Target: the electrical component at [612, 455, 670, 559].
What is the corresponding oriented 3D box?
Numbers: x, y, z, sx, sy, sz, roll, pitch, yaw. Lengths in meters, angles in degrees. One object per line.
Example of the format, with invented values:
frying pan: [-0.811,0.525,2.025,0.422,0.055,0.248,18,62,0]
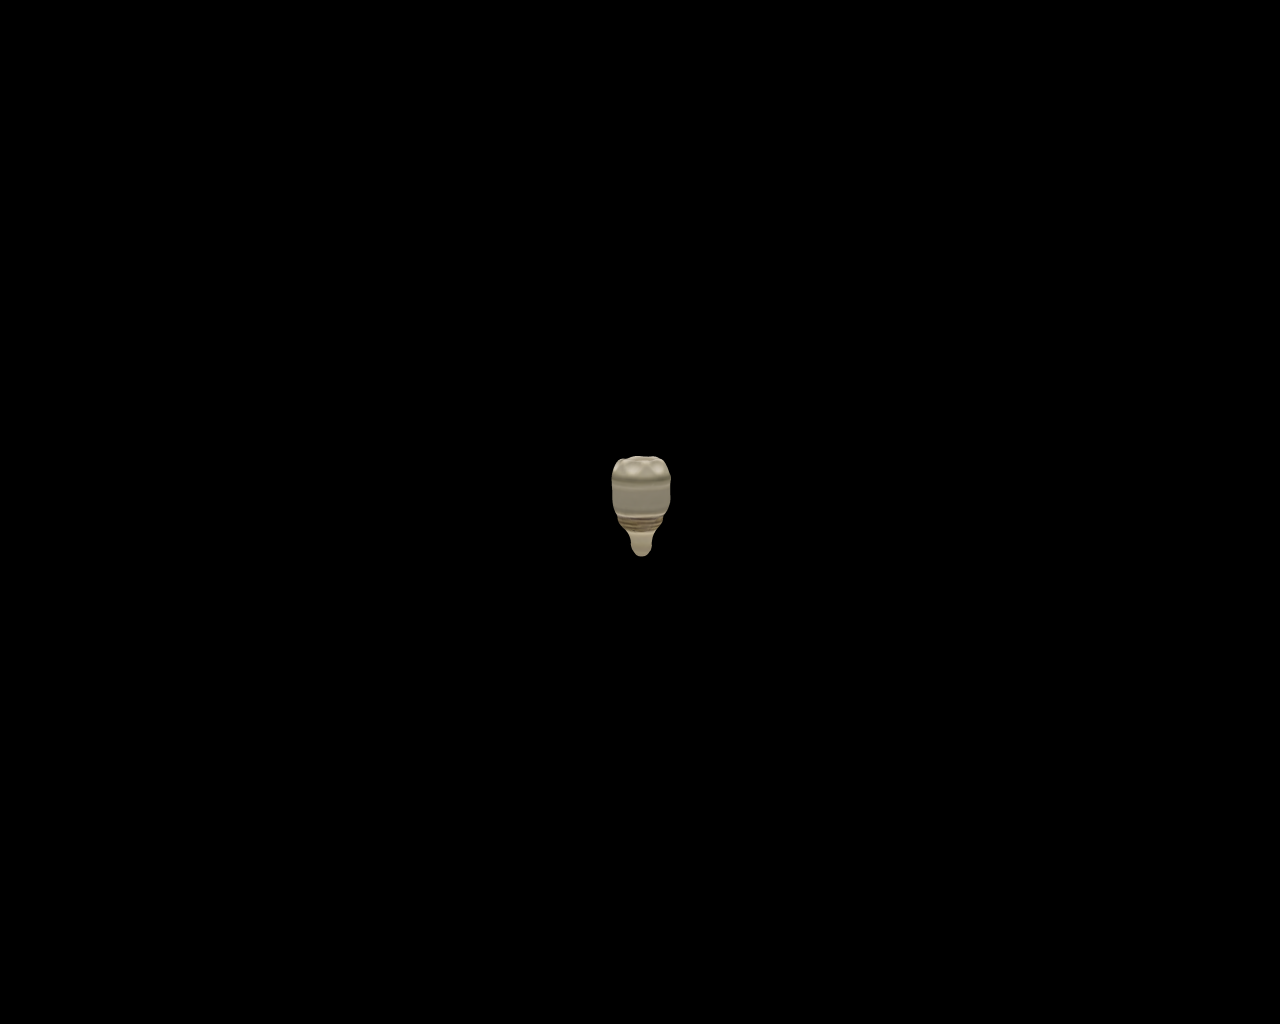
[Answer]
electrical component: [0.001,-0.003,0.650,0.035,0.061,0.035,0,11,0]
